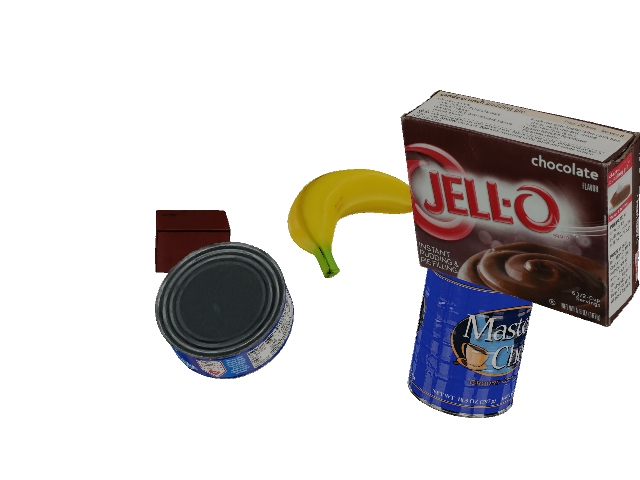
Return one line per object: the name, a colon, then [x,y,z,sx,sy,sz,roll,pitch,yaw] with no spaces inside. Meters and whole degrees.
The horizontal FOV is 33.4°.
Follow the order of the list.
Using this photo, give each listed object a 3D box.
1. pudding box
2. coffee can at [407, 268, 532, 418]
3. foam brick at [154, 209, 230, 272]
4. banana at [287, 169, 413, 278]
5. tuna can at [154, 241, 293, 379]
pudding box: [0.096,-0.018,0.517,0.114,0.090,0.039,17,43,36]
coffee can: [0.142,0.079,0.998,0.103,0.140,0.103,6,20,-3]
foam brick: [-0.138,0.000,1.145,0.078,0.051,0.053,0,25,-10]
banana: [0.022,-0.025,0.857,0.037,0.069,0.197,-35,1,32]
tuna can: [-0.061,0.045,0.690,0.086,0.086,0.033,0,-33,13]
